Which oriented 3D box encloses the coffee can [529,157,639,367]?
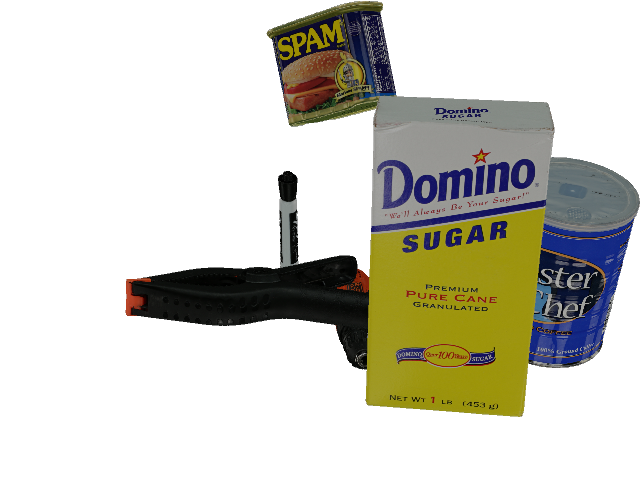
[{"bbox_3d":[0.193,0.018,0.870,0.103,0.140,0.103,3,34,-2],"label":"coffee can"}]

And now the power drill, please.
[{"bbox_3d":[0.109,0.082,1.203,0.187,0.057,0.184,-3,27,-3],"label":"power drill"}]

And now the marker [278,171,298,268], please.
[{"bbox_3d":[-0.032,-0.016,1.055,0.020,0.121,0.020,0,38,0],"label":"marker"}]

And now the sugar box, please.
[{"bbox_3d":[0.073,0.011,0.587,0.093,0.176,0.048,3,29,6],"label":"sugar box"}]

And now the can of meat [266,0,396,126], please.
[{"bbox_3d":[0.011,-0.147,0.904,0.102,0.084,0.057,-10,2,37],"label":"can of meat"}]

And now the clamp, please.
[{"bbox_3d":[-0.038,0.042,0.800,0.209,0.036,0.165,-2,11,-22],"label":"clamp"}]
